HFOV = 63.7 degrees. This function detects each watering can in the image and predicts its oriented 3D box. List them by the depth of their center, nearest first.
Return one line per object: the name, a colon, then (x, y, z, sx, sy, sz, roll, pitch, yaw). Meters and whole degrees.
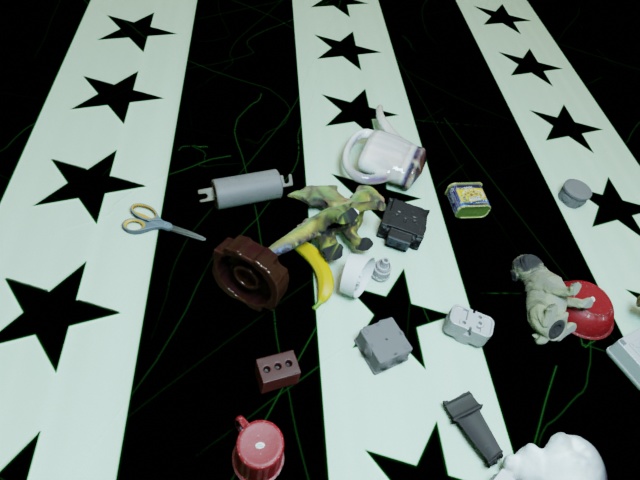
watering can: (0.197, -0.263, 1.459, 0.225, 0.355, 0.101, 23, -40, 8)

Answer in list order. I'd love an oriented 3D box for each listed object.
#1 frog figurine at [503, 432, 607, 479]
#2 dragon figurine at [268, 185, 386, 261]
frog figurine: (0.419, 0.412, 0.924, 0.159, 0.137, 0.122, 19, -1, -2)
dragon figurine: (0.004, -0.064, 1.266, 0.412, 0.120, 0.246, -13, 31, -26)
